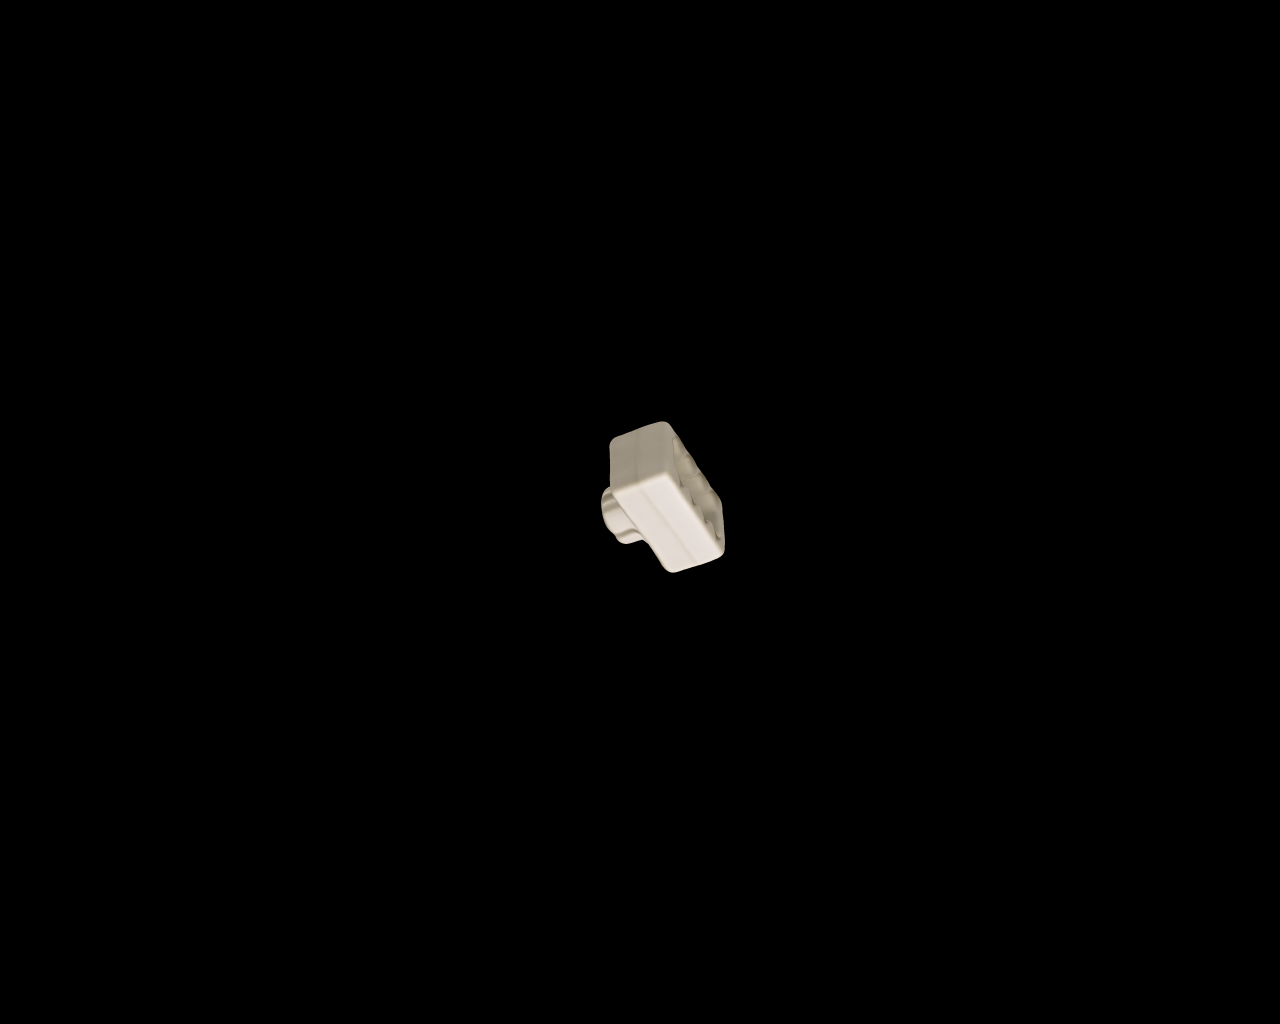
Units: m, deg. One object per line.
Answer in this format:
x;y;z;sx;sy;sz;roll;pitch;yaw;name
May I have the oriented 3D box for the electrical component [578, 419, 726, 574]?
0.001;-0.003;0.650;0.075;0.047;0.083;-19;-46;19;electrical component
